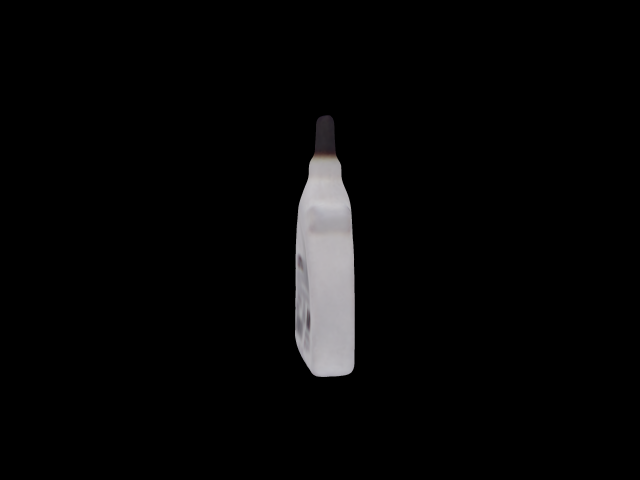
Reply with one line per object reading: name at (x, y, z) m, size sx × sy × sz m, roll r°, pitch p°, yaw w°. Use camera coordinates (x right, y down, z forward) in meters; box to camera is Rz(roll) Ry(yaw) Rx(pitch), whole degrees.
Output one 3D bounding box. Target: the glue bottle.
glue bottle at (0.004, 0.001, 0.400) m, size 0.037 × 0.173 × 0.078 m, roll -2°, pitch 11°, yaw -11°
